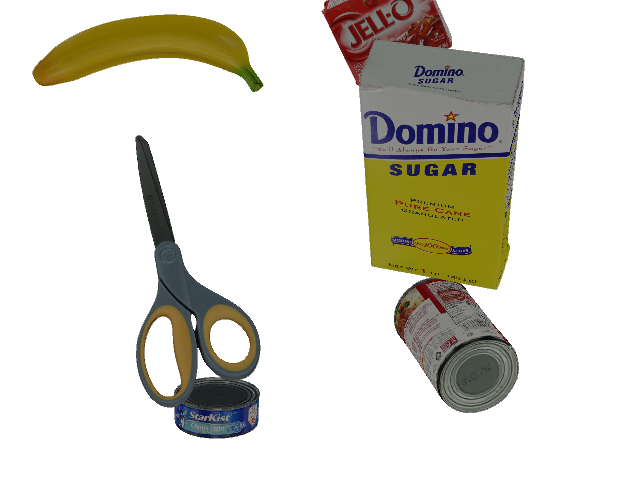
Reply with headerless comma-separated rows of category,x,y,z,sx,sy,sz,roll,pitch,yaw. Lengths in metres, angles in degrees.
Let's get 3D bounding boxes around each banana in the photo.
banana,-0.149,-0.166,0.931,0.197,0.069,0.037,0,-33,-4

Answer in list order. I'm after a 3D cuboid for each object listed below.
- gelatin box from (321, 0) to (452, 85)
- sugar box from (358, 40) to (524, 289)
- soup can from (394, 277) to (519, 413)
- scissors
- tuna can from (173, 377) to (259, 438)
gelatin box,0.056,-0.181,0.893,0.089,0.073,0.030,-20,26,16
sugar box,0.076,-0.043,0.679,0.093,0.048,0.176,10,-35,14
soup can,0.106,0.081,0.843,0.068,0.068,0.102,0,25,-17
scissors,-0.090,0.019,0.767,0.096,0.202,0.016,2,-17,-4
tuna can,-0.104,0.167,1.071,0.086,0.034,0.086,2,13,-1
